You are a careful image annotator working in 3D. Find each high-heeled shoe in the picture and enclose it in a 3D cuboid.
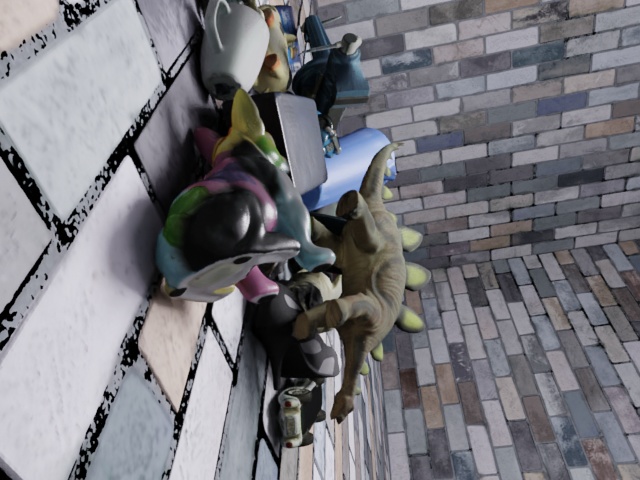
[{"bbox_3d":[-0.027,0.132,0.788,0.248,0.086,0.145,12,76,-70],"label":"high-heeled shoe"}]

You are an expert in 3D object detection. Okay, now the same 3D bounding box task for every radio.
[{"bbox_3d":[-0.050,-0.127,0.732,0.229,0.073,0.131,-45,126,-73],"label":"radio"}]

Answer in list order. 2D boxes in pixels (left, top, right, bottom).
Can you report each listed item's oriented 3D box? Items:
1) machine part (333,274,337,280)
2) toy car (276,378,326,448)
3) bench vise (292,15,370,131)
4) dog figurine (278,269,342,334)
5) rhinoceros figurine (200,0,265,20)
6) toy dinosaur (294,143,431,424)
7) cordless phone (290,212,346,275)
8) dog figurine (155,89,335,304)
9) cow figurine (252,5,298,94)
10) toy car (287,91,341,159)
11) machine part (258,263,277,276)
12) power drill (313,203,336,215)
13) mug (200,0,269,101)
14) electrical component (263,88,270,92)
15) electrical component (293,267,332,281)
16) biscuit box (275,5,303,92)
[{"bbox_3d":[0.072,0.050,1.319,0.201,0.087,0.201,38,27,-22],"label":"machine part"},{"bbox_3d":[-0.028,0.250,0.805,0.201,0.056,0.073,16,71,-80],"label":"toy car"},{"bbox_3d":[0.009,-0.318,0.964,0.223,0.129,0.240,91,-16,-65],"label":"bench vise"},{"bbox_3d":[-0.026,0.120,0.903,0.190,0.121,0.172,-37,134,-55],"label":"dog figurine"},{"bbox_3d":[-0.129,-0.340,0.720,0.190,0.073,0.112,65,7,-56],"label":"rhinoceros figurine"},{"bbox_3d":[0.069,0.020,0.765,0.198,0.105,0.471,31,57,-39],"label":"toy dinosaur"},{"bbox_3d":[-0.001,-0.003,0.915,0.184,0.147,0.088,-147,-113,-78],"label":"cordless phone"},{"bbox_3d":[-0.088,-0.052,0.523,0.191,0.108,0.219,12,48,-52],"label":"dog figurine"},{"bbox_3d":[-0.087,-0.328,0.926,0.127,0.086,0.195,53,26,-61],"label":"cow figurine"},{"bbox_3d":[-0.045,-0.186,0.964,0.162,0.103,0.109,36,-12,24],"label":"toy car"},{"bbox_3d":[-0.073,-0.006,0.684,0.243,0.079,0.079,-66,146,-78],"label":"machine part"},{"bbox_3d":[0.028,-0.039,1.175,0.231,0.086,0.207,39,48,-33],"label":"power drill"},{"bbox_3d":[-0.112,-0.235,0.666,0.109,0.081,0.107,72,20,-61],"label":"mug"},{"bbox_3d":[-0.092,-0.196,0.876,0.102,0.045,0.078,68,14,-58],"label":"electrical component"},{"bbox_3d":[-0.011,0.058,1.046,0.119,0.075,0.048,74,12,-59],"label":"electrical component"},{"bbox_3d":[-0.074,-0.348,1.054,0.063,0.059,0.202,20,-57,64],"label":"biscuit box"}]
